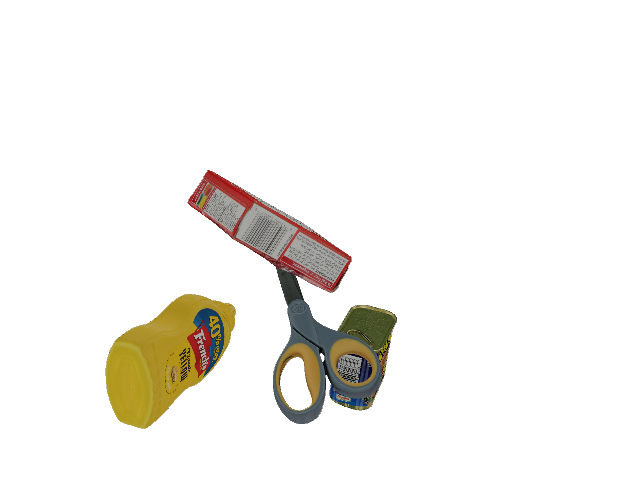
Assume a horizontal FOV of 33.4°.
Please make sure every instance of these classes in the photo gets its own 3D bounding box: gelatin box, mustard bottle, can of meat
[{"bbox_3d":[-0.033,-0.006,0.690,0.089,0.030,0.073,31,2,-35],"label":"gelatin box"},{"bbox_3d":[-0.144,0.109,1.104,0.058,0.096,0.191,10,24,24],"label":"mustard bottle"},{"bbox_3d":[0.048,0.136,1.242,0.057,0.084,0.102,14,26,12],"label":"can of meat"}]

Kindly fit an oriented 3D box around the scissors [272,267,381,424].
[{"bbox_3d":[0.002,0.065,0.888,0.096,0.201,0.016,-4,-44,6],"label":"scissors"}]
